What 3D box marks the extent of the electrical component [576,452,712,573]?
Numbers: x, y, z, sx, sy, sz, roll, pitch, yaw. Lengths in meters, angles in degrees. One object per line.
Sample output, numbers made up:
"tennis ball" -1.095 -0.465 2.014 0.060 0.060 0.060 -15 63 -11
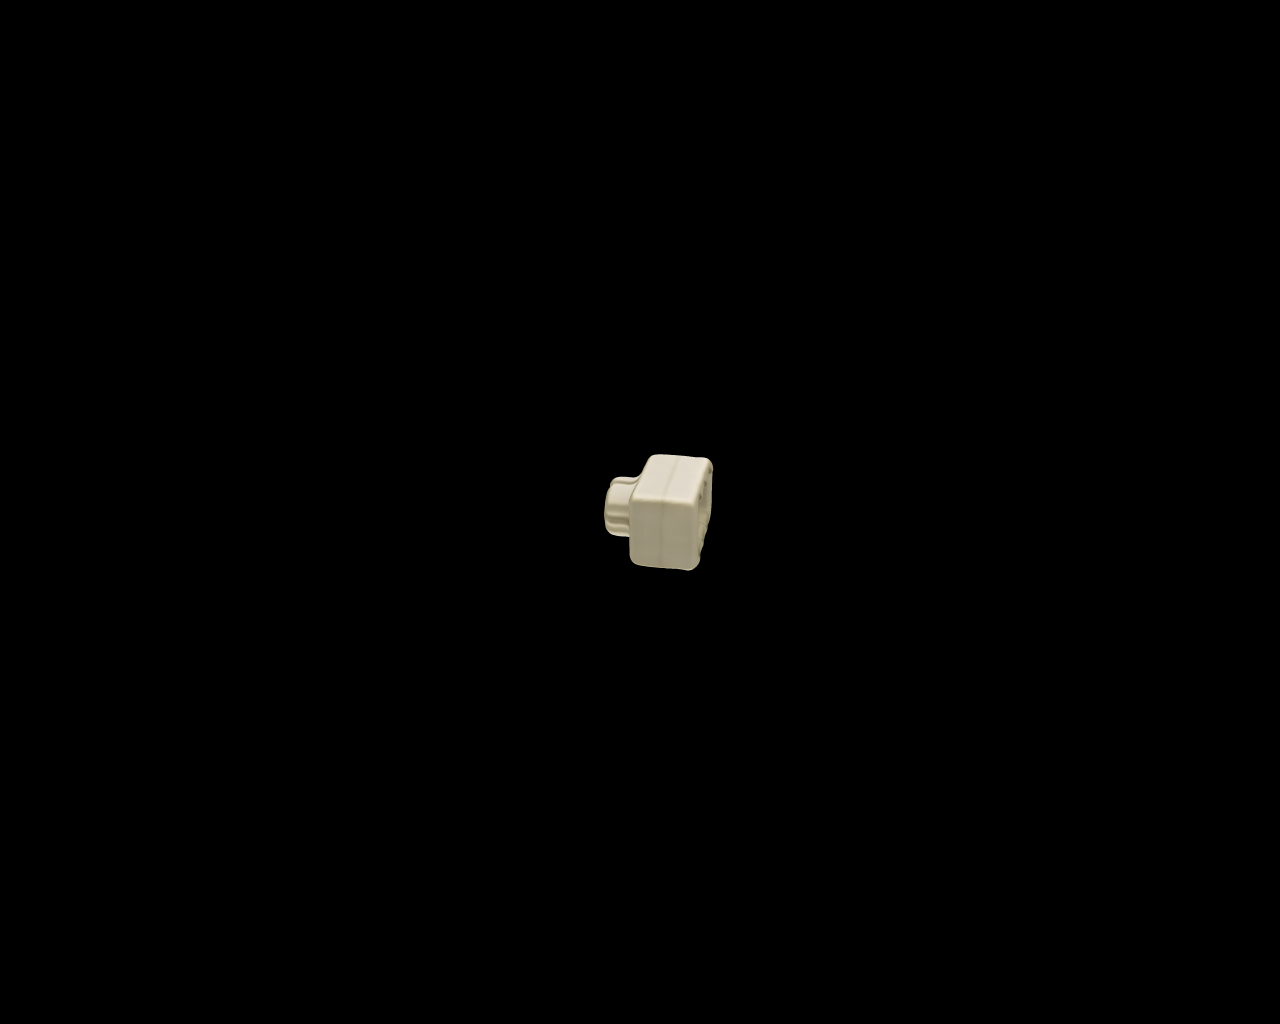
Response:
"electrical component" 0.001 -0.003 0.650 0.077 0.047 0.066 5 29 10
